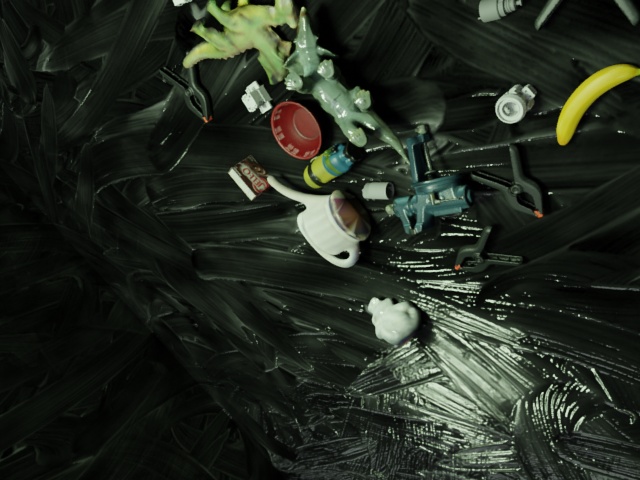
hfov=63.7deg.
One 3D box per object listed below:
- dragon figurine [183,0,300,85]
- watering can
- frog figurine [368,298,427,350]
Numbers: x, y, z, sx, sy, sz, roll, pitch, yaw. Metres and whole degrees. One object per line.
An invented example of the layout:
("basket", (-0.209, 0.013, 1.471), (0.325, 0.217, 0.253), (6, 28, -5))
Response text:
("dragon figurine", (-0.184, -0.485, 1.289), (0.241, 0.125, 0.404), (45, 141, -9))
("watering can", (0.004, -0.072, 1.431), (0.346, 0.106, 0.221), (52, 138, -6))
("frog figurine", (0.210, 0.223, 1.480), (0.136, 0.123, 0.161), (-46, 77, 16))
